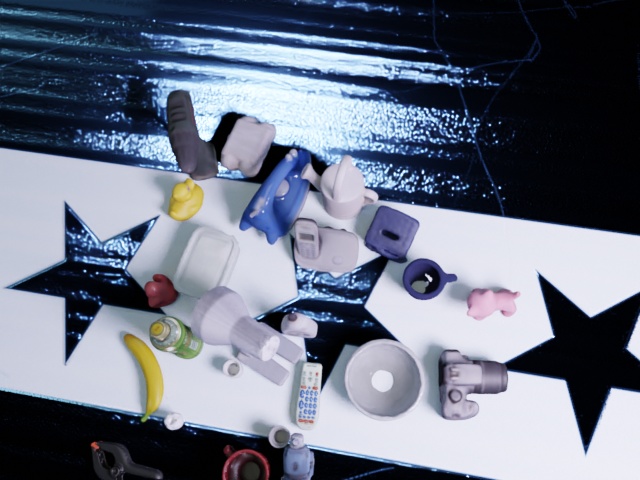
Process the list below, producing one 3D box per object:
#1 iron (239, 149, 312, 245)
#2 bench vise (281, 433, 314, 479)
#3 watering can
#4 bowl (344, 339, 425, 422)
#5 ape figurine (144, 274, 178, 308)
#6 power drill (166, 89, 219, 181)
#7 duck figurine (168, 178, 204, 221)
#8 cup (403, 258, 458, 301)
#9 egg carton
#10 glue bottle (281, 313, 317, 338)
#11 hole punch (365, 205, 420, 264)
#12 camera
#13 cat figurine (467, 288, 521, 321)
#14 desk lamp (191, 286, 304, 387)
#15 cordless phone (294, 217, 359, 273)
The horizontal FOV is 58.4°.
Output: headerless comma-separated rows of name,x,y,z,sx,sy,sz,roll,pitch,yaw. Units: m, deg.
iron,-0.093,-0.127,1.324,0.118,0.141,0.258,25,75,11
bench vise,-0.062,0.483,1.086,0.121,0.220,0.207,-16,72,-2
watering can,0.043,-0.123,1.287,0.172,0.194,0.101,-2,72,3
bowl,0.135,0.297,1.210,0.167,0.075,0.167,-1,72,3
ape figurine,-0.365,0.114,1.289,0.076,0.092,0.078,23,75,10
power drill,-0.298,-0.222,1.331,0.075,0.208,0.229,-15,72,-1
duck figurine,-0.326,-0.100,1.358,0.077,0.086,0.105,30,76,12
cup,0.238,0.094,1.258,0.117,0.095,0.091,-4,72,2
egg carton,-0.175,-0.230,1.399,0.107,0.069,0.150,19,75,9
glue bottle,-0.049,0.175,1.208,0.078,0.173,0.037,5,73,6
hole punch,0.164,-0.012,1.298,0.108,0.091,0.101,25,75,11
camera,0.318,0.300,1.185,0.136,0.101,0.143,0,72,4
cat figurine,0.366,0.132,1.227,0.128,0.118,0.067,-11,72,0
desk lamp,-0.147,0.199,1.185,0.203,0.213,0.118,30,76,12
cordless phone,0.012,0.004,1.253,0.147,0.185,0.094,4,73,5
